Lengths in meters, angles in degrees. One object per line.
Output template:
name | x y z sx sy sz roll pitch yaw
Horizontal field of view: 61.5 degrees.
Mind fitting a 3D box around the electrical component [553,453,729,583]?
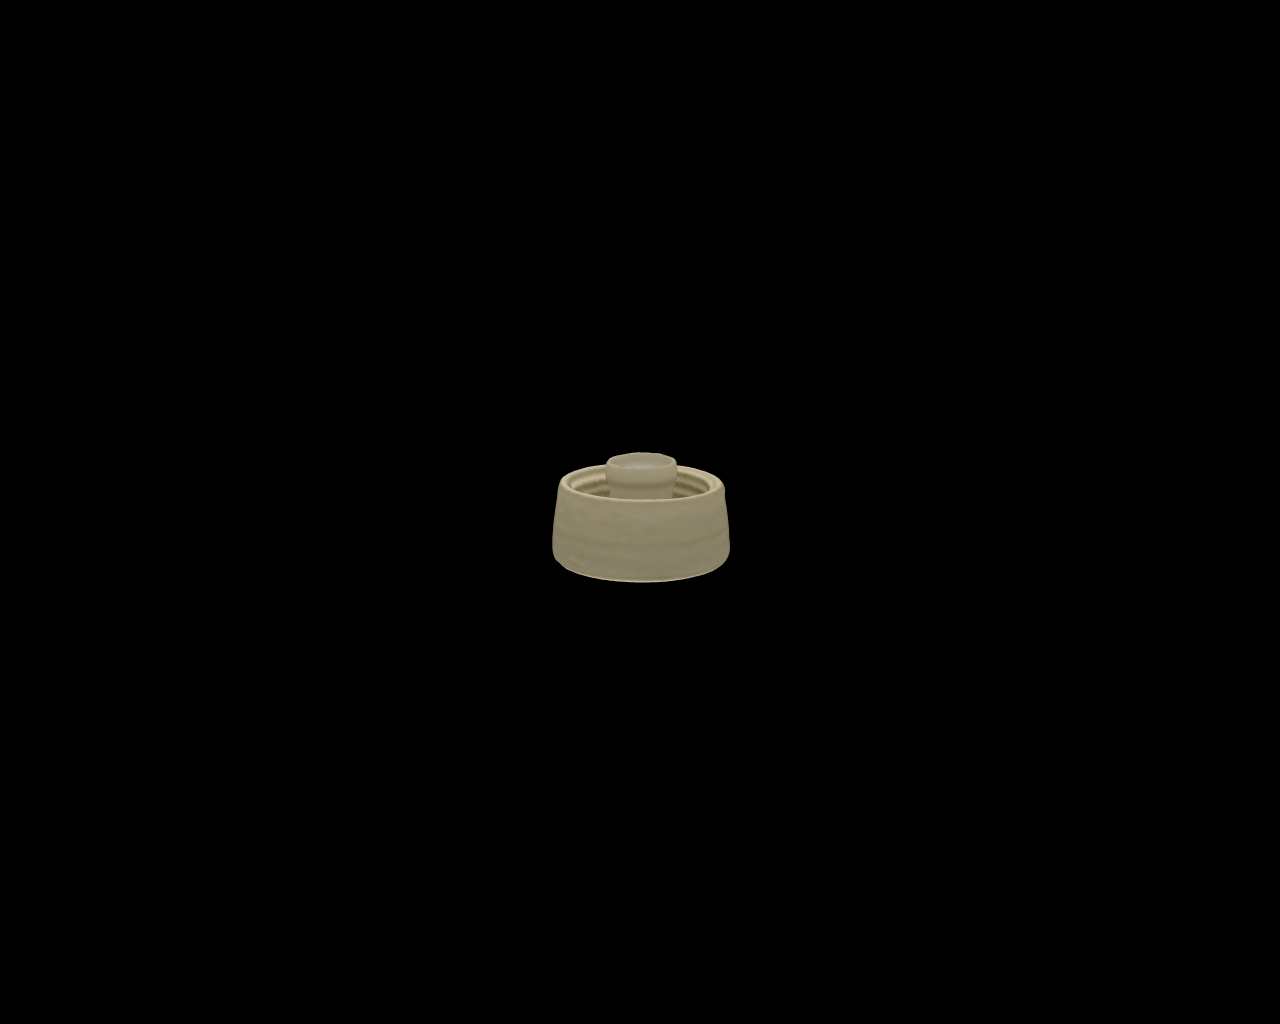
electrical component | 0.001 -0.003 0.650 0.108 0.060 0.108 0 15 0
